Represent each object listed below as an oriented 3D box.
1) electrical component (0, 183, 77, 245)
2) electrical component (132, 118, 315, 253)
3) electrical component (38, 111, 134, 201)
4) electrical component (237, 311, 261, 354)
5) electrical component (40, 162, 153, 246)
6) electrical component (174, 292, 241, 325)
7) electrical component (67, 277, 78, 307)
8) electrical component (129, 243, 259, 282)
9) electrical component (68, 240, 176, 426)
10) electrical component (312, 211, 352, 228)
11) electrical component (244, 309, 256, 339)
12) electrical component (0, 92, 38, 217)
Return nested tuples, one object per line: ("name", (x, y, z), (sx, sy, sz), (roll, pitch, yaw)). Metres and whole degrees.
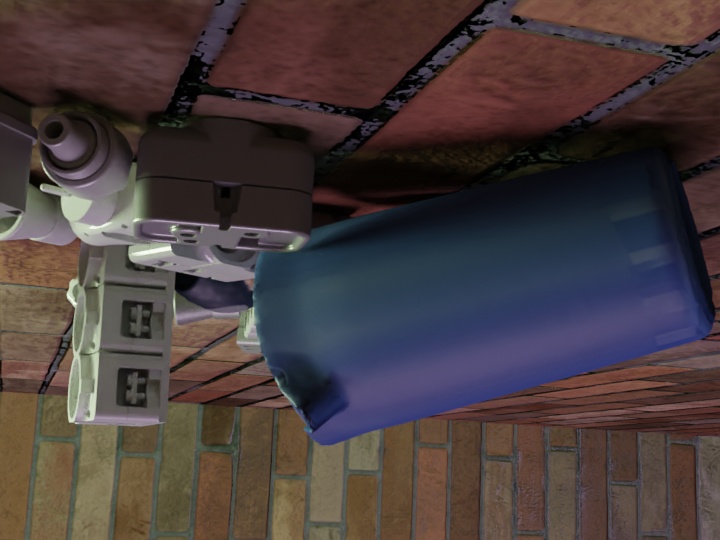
("electrical component", (-0.217, -0.037, 0.718), (0.044, 0.044, 0.065), (-3, 172, 25))
("electrical component", (-0.075, -0.046, 0.591), (0.095, 0.059, 0.054), (5, 168, -12))
("electrical component", (-0.148, -0.063, 0.564), (0.043, 0.043, 0.062), (1, 168, 9))
("electrical component", (-0.099, 0.062, 1.161), (0.056, 0.050, 0.089), (3, 169, 0))
("electrical component", (-0.156, -0.044, 0.661), (0.077, 0.043, 0.079), (-8, 165, 42))
("electrical component", (-0.146, 0.031, 1.041), (0.065, 0.044, 0.044), (-2, 169, -3))
("electrical component", (-0.256, 0.025, 1.049), (0.035, 0.035, 0.061), (-2, 170, 22))
("electrical component", (-0.101, -0.025, 0.728), (0.056, 0.050, 0.089), (-7, 165, 43))
("electrical component", (-0.185, 0.043, 0.828), (0.062, 0.150, 0.089), (6, 168, -23))
("electrical component", (-0.032, -0.015, 0.755), (0.047, 0.055, 0.055), (12, 166, -24))
("electrical component", (-0.068, 0.036, 1.016), (0.074, 0.052, 0.138), (4, 169, -9))
("electrical component", (-0.224, -0.066, 0.531), (0.078, 0.057, 0.113), (-2, 168, 23))
